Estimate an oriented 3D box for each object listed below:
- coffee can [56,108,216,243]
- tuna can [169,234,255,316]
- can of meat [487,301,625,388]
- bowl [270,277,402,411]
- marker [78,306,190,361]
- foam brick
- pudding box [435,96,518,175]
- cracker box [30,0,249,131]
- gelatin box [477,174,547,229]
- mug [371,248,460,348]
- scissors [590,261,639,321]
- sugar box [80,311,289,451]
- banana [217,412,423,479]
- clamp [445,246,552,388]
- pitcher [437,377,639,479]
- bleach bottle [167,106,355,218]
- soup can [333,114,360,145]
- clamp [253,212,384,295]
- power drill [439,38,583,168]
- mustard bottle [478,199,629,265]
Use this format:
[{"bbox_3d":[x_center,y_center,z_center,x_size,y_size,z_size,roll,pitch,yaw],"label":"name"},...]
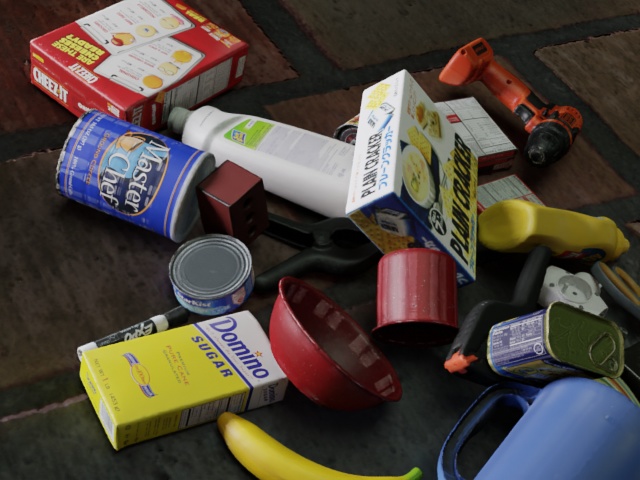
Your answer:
[{"bbox_3d":[-0.196,-0.069,1.146,0.140,0.103,0.102,21,44,6],"label":"coffee can"},{"bbox_3d":[-0.110,0.036,1.099,0.086,0.034,0.086,-3,49,3],"label":"tuna can"},{"bbox_3d":[0.222,0.103,1.010,0.102,0.084,0.057,19,63,-30],"label":"can of meat"},{"bbox_3d":[0.004,0.111,1.024,0.162,0.055,0.162,41,12,-12],"label":"bowl"},{"bbox_3d":[-0.180,0.092,1.050,0.120,0.020,0.020,-22,56,-33],"label":"marker"},{"bbox_3d":[-0.092,-0.034,1.129,0.051,0.078,0.053,30,58,27],"label":"foam brick"},{"bbox_3d":[0.184,-0.132,1.361,0.089,0.039,0.113,-11,52,-28],"label":"pudding box"},{"bbox_3d":[-0.219,-0.216,1.310,0.164,0.072,0.213,35,48,20],"label":"cracker box"},{"bbox_3d":[0.221,-0.037,1.283,0.089,0.030,0.073,-17,51,-29],"label":"gelatin box"},{"bbox_3d":[0.107,0.063,1.099,0.117,0.093,0.081,24,59,-43],"label":"mug"},{"bbox_3d":[0.381,0.097,1.198,0.202,0.016,0.096,47,24,6],"label":"scissors"},{"bbox_3d":[-0.127,0.129,1.009,0.176,0.048,0.093,-15,52,-26],"label":"sugar box"},{"bbox_3d":[-0.006,0.212,0.970,0.198,0.037,0.069,18,27,0],"label":"banana"},{"bbox_3d":[0.201,0.089,1.083,0.209,0.036,0.164,-6,71,-39],"label":"clamp"},{"bbox_3d":[0.180,0.234,0.938,0.242,0.149,0.145,-37,107,-36],"label":"pitcher"},{"bbox_3d":[-0.058,-0.103,1.250,0.251,0.068,0.102,23,40,11],"label":"bleach bottle"},{"bbox_3d":[0.071,-0.133,1.309,0.068,0.069,0.102,33,46,17],"label":"soup can"},{"bbox_3d":[-0.008,0.001,1.175,0.171,0.039,0.120,-7,53,-19],"label":"clamp"},{"bbox_3d":[0.244,-0.173,1.362,0.188,0.057,0.184,41,29,6],"label":"power drill"},{"bbox_3d":[0.280,-0.005,1.219,0.191,0.096,0.058,8,79,-31],"label":"mustard bottle"}]
